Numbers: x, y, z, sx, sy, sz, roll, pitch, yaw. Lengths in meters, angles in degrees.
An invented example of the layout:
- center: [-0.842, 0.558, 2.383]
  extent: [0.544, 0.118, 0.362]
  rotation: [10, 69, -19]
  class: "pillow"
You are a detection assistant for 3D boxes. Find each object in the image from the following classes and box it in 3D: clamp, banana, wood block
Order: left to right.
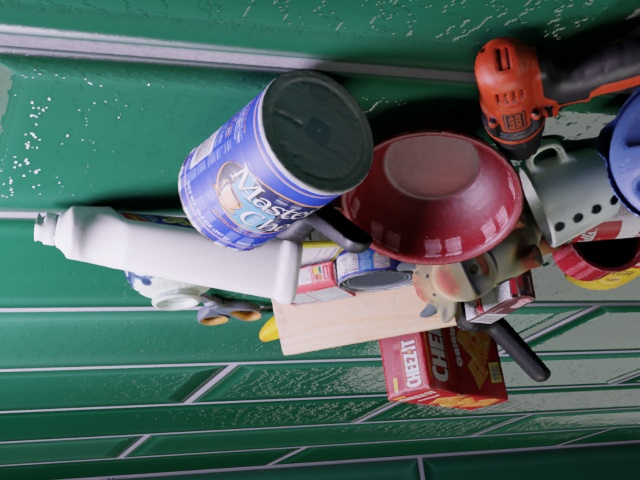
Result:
- center: [-0.025, 0.106, 1.421]
  extent: [0.069, 0.037, 0.198]
  rotation: [-43, -167, -21]
  class: "banana"
- center: [-0.009, -0.032, 0.944]
  extent: [0.039, 0.120, 0.172]
  rotation: [1, 165, -30]
  class: "clamp"
- center: [0.055, 0.069, 1.261]
  extent: [0.206, 0.090, 0.090]
  rotation: [-11, -176, 13]
  class: "wood block"
- center: [0.212, 0.093, 1.364]
  extent: [0.209, 0.164, 0.036]
  rotation: [18, 135, -33]
  class: "clamp"

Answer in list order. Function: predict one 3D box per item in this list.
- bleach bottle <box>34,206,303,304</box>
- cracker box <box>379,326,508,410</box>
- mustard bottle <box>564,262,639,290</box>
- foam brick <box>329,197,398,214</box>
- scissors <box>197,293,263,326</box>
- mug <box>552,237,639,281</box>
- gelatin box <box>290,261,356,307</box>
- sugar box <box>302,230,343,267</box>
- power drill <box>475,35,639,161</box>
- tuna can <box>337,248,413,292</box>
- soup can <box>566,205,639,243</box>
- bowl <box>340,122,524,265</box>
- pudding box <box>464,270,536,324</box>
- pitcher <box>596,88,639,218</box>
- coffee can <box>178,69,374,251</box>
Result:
- center: [-0.145, 0.006, 1.019]
  extent: [0.250, 0.068, 0.102]
  rotation: [8, -169, -6]
  class: "bleach bottle"
- center: [0.161, 0.134, 1.415]
  extent: [0.072, 0.164, 0.213]
  rotation: [-21, 157, 31]
  class: "cracker box"
- center: [0.375, 0.006, 1.276]
  extent: [0.096, 0.058, 0.192]
  rotation: [4, 159, -15]
  class: "mustard bottle"
- center: [0.028, -0.043, 1.018]
  extent: [0.078, 0.051, 0.053]
  rotation: [4, 160, -30]
  class: "foam brick"
- center: [-0.153, 0.087, 1.395]
  extent: [0.096, 0.016, 0.201]
  rotation: [-18, 158, 29]
  class: "scissors"
- center: [0.316, -0.007, 1.190]
  extent: [0.117, 0.093, 0.081]
  rotation: [-37, 172, -14]
  class: "mug"
- center: [-0.007, 0.049, 1.177]
  extent: [0.073, 0.030, 0.089]
  rotation: [-11, 167, 15]
  class: "gelatin box"
- center: [-0.008, 0.001, 1.148]
  extent: [0.176, 0.048, 0.093]
  rotation: [-4, 163, -19]
  class: "sugar box"
- center: [0.221, -0.119, 0.853]
  extent: [0.188, 0.057, 0.184]
  rotation: [-12, 163, 12]
  class: "power drill"
- center: [0.060, 0.029, 1.121]
  extent: [0.086, 0.034, 0.086]
  rotation: [-4, 164, -1]
  class: "tuna can"
- center: [0.303, -0.034, 1.115]
  extent: [0.102, 0.068, 0.068]
  rotation: [-5, 161, -6]
  class: "soup can"
- center: [0.100, -0.051, 0.956]
  extent: [0.162, 0.055, 0.162]
  rotation: [4, 135, 4]
  class: "bowl"
- center: [0.210, 0.044, 1.280]
  extent: [0.039, 0.090, 0.114]
  rotation: [3, 160, -22]
  class: "pudding box"
- center: [0.377, -0.060, 0.967]
  extent: [0.145, 0.149, 0.242]
  rotation: [-41, 150, 27]
  class: "pitcher"
- center: [-0.038, -0.061, 0.861]
  extent: [0.102, 0.103, 0.141]
  rotation: [6, 158, -33]
  class: "coffee can"
